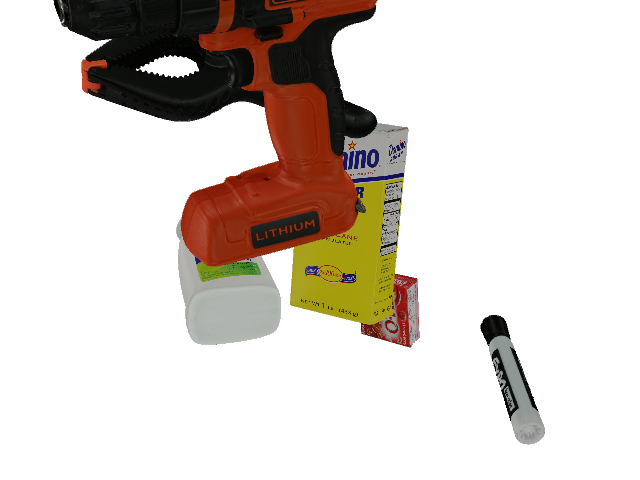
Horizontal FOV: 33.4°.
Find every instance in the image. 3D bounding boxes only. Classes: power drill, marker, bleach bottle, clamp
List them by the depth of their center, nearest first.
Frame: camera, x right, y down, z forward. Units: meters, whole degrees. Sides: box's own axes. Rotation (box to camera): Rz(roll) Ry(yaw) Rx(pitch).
[{"bbox_3d":[-0.043,-0.079,0.579,0.184,0.188,0.057,-14,39,-19],"label":"power drill"},{"bbox_3d":[0.127,0.089,0.713,0.020,0.020,0.121,0,31,-4],"label":"marker"},{"bbox_3d":[-0.067,-0.126,0.787,0.209,0.165,0.036,-16,-28,-19],"label":"clamp"},{"bbox_3d":[-0.120,0.023,1.189,0.102,0.068,0.251,-5,27,-16],"label":"bleach bottle"}]

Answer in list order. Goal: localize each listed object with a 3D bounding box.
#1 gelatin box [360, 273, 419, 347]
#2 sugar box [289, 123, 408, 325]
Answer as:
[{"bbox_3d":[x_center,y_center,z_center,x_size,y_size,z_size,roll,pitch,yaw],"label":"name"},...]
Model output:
[{"bbox_3d":[0.086,0.084,1.345,0.073,0.089,0.030,13,31,33],"label":"gelatin box"},{"bbox_3d":[0.024,-0.020,0.967,0.093,0.176,0.048,11,17,31],"label":"sugar box"}]
